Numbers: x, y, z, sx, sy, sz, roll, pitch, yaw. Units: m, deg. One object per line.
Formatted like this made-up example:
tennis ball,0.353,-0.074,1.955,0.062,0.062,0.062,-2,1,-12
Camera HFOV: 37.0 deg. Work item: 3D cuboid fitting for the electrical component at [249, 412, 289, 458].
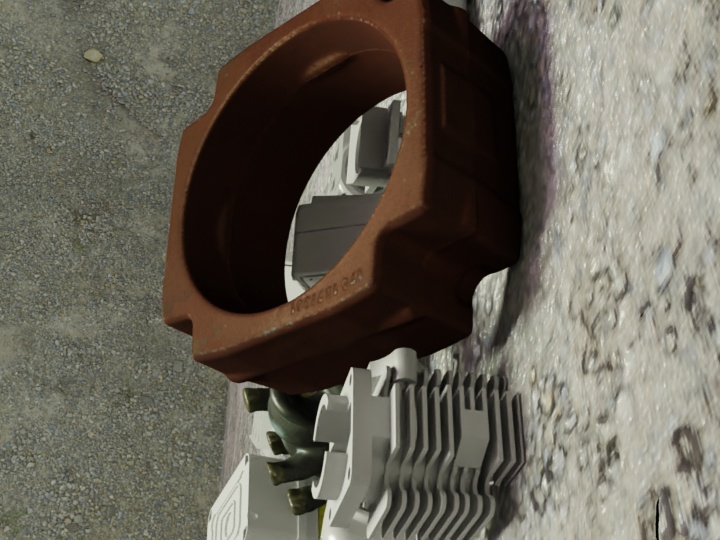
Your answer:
electrical component,-0.091,0.180,1.243,0.121,0.063,0.078,163,114,-80

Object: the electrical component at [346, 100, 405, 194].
electrical component,0.027,-0.078,0.709,0.081,0.064,0.042,140,137,-76

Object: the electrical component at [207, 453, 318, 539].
electrical component,-0.078,0.205,0.850,0.113,0.057,0.078,122,154,-44

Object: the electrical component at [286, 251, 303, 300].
electrical component,-0.058,0.018,1.056,0.061,0.096,0.061,-128,45,-76

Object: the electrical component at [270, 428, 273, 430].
electrical component,-0.043,0.139,1.008,0.096,0.061,0.061,-179,96,-73

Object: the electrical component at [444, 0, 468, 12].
electrical component,0.045,-0.153,0.716,0.079,0.043,0.077,109,165,-52

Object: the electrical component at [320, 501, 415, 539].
electrical component,0.005,0.157,0.664,0.095,0.054,0.059,-81,2,-63

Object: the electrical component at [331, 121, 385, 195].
electrical component,0.005,-0.072,0.883,0.055,0.050,0.089,124,152,-71

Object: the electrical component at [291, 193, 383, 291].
electrical component,0.011,-0.014,0.689,0.061,0.096,0.061,53,-145,-58
